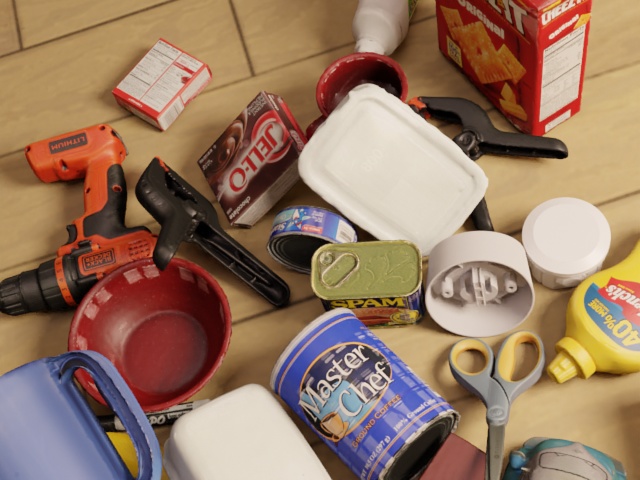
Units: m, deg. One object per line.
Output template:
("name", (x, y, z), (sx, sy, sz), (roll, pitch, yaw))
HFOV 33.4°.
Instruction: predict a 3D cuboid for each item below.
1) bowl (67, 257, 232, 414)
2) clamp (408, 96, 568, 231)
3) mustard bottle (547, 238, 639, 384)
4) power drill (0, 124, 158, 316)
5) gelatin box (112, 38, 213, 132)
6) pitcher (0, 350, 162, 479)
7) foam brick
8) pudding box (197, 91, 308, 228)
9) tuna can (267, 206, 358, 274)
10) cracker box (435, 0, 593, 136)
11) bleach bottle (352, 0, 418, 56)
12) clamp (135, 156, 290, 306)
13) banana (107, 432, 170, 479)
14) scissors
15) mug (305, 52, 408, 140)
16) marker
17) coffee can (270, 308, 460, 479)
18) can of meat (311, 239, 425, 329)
("bowl", (-0.158, 0.099, 1.033), (0.162, 0.055, 0.162), (-5, 62, 9))
("clamp", (0.162, -0.098, 1.080), (0.120, 0.039, 0.171), (-36, 64, -4))
("mustard bottle", (0.282, 0.064, 0.965), (0.191, 0.058, 0.096), (-38, 67, -9))
("power drill", (-0.258, -0.020, 1.114), (0.184, 0.057, 0.188), (-15, 64, -1))
("gelatin box", (-0.175, -0.174, 1.191), (0.073, 0.030, 0.089), (31, 72, 25))
("pitcher", (-0.208, 0.224, 0.916), (0.144, 0.149, 0.243), (-29, 73, -34))
("foam brick", (0.114, 0.215, 0.922), (0.051, 0.053, 0.078), (30, 72, 23))
("pudding box", (-0.064, -0.081, 1.089), (0.114, 0.039, 0.090), (-46, 57, 26))
("tuna can", (-0.007, 0.001, 1.037), (0.086, 0.086, 0.033), (6, 63, 13))
("cracker box", (0.182, -0.219, 1.041), (0.072, 0.213, 0.164), (-35, 62, -8))
("bleach bottle", (0.085, -0.301, 1.164), (0.068, 0.102, 0.250), (11, 65, 21))
("clamp", (-0.122, -0.012, 1.065), (0.036, 0.164, 0.210), (-53, 40, 15))
("banana", (-0.158, 0.221, 0.981), (0.198, 0.037, 0.069), (30, 72, 23))
("scissors", (0.139, 0.147, 0.934), (0.096, 0.016, 0.201), (8, 40, 28))
("mug", (0.038, -0.125, 1.095), (0.117, 0.081, 0.093), (-34, 62, -8))
("marker", (-0.163, 0.170, 1.018), (0.121, 0.020, 0.020), (-9, 62, 6))
("coffee can", (0.038, 0.143, 0.946), (0.102, 0.103, 0.140), (-42, 64, -12))
("can of meat", (0.048, 0.045, 1.005), (0.102, 0.084, 0.057), (-3, 63, 9))
